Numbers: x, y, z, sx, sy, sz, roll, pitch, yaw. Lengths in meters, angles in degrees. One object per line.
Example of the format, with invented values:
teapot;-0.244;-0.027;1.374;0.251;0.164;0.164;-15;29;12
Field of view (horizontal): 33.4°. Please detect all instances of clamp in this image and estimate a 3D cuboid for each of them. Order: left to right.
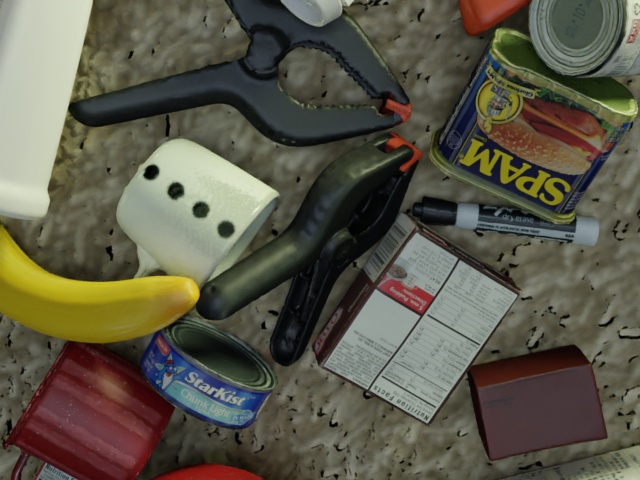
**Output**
clamp;-0.045;-0.110;0.678;0.210;0.036;0.164;29;90;-5
clamp;-0.004;0.001;0.667;0.039;0.120;0.171;35;95;26

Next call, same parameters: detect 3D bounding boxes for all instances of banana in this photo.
banana;-0.161;0.027;0.662;0.198;0.037;0.070;21;102;29

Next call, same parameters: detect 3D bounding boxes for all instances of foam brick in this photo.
foam brick;0.141;0.106;0.701;0.078;0.051;0.053;-11;98;4

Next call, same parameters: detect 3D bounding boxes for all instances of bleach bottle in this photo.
bleach bottle;-0.173;-0.146;0.650;0.067;0.103;0.251;13;100;-38

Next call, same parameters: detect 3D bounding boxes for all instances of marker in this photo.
marker;0.121;-0.013;0.700;0.121;0.020;0.020;7;99;1

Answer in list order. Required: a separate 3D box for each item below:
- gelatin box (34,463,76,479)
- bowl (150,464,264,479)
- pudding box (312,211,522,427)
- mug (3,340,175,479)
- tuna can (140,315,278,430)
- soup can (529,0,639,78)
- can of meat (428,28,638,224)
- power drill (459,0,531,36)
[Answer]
gelatin box;-0.173;0.197;0.737;0.073;0.030;0.089;30;98;-1
bowl;-0.088;0.195;0.695;0.162;0.162;0.055;-35;54;6
pudding box;0.062;0.053;0.695;0.090;0.039;0.113;31;101;-17
mug;-0.152;0.124;0.692;0.081;0.093;0.117;32;80;-8
tuna can;-0.072;0.085;0.688;0.086;0.086;0.034;30;100;-3
soup can;0.181;-0.131;0.630;0.102;0.069;0.068;-10;101;-39
can of meat;0.131;-0.071;0.656;0.102;0.057;0.084;25;125;-3
power drill;0.078;-0.223;0.649;0.184;0.057;0.187;-30;97;7
